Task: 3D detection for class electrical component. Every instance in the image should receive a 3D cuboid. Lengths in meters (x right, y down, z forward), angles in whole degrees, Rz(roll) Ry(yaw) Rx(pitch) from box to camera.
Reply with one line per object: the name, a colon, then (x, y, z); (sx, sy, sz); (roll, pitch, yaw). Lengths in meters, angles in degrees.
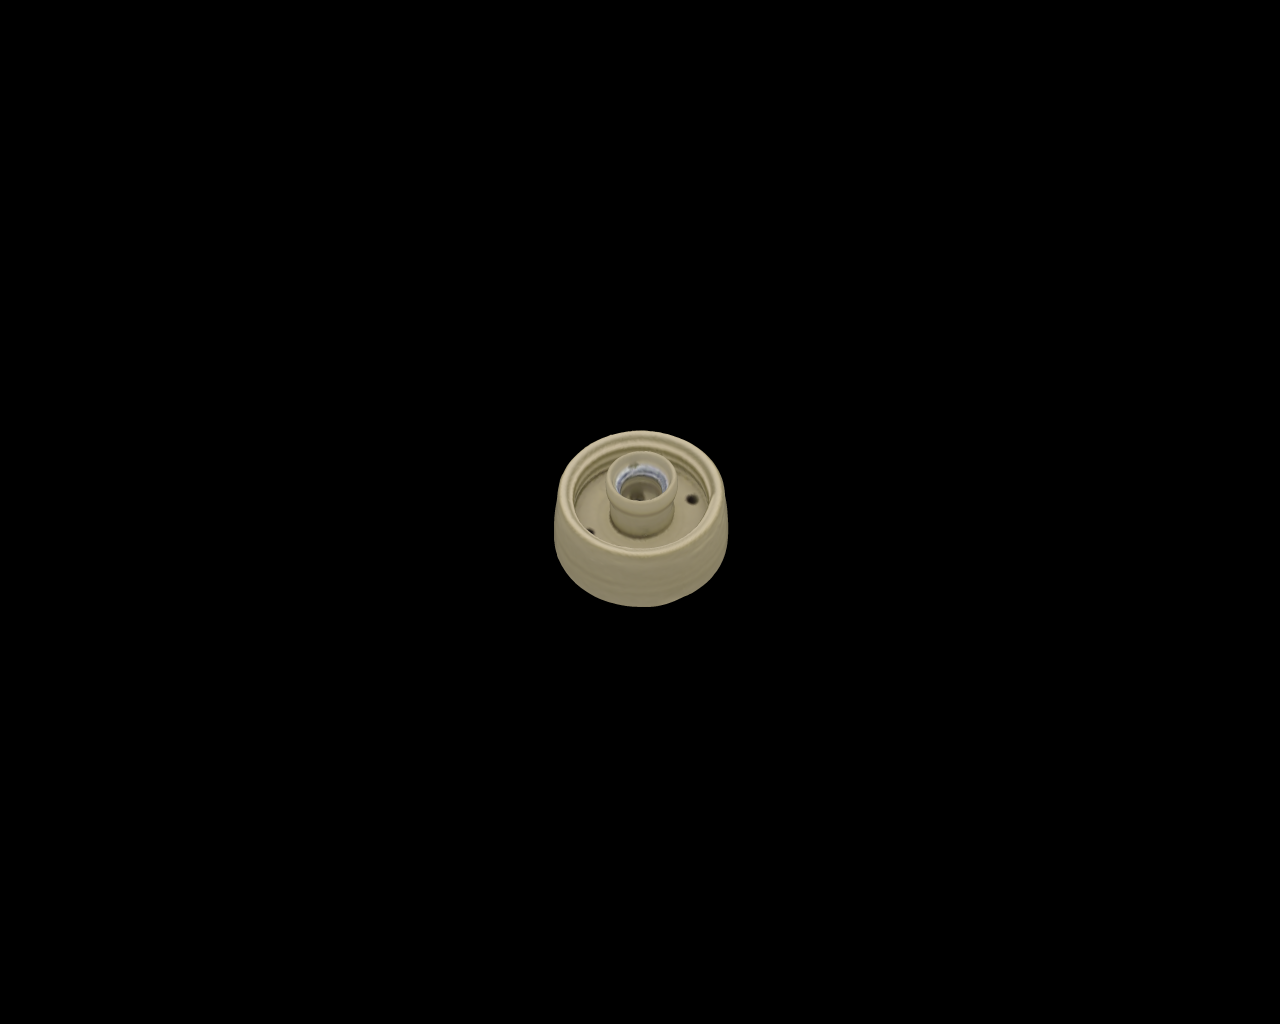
electrical component: (0.001, -0.003, 0.650); (0.108, 0.108, 0.060); (0, -40, 0)
